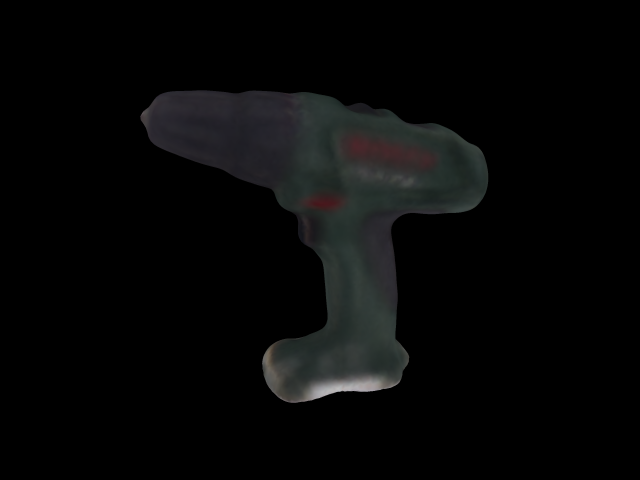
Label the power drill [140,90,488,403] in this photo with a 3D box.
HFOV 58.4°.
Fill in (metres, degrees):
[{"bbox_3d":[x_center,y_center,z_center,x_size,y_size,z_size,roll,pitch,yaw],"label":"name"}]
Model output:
[{"bbox_3d":[0.004,0.001,0.400,0.230,0.208,0.075,-6,19,-16],"label":"power drill"}]
